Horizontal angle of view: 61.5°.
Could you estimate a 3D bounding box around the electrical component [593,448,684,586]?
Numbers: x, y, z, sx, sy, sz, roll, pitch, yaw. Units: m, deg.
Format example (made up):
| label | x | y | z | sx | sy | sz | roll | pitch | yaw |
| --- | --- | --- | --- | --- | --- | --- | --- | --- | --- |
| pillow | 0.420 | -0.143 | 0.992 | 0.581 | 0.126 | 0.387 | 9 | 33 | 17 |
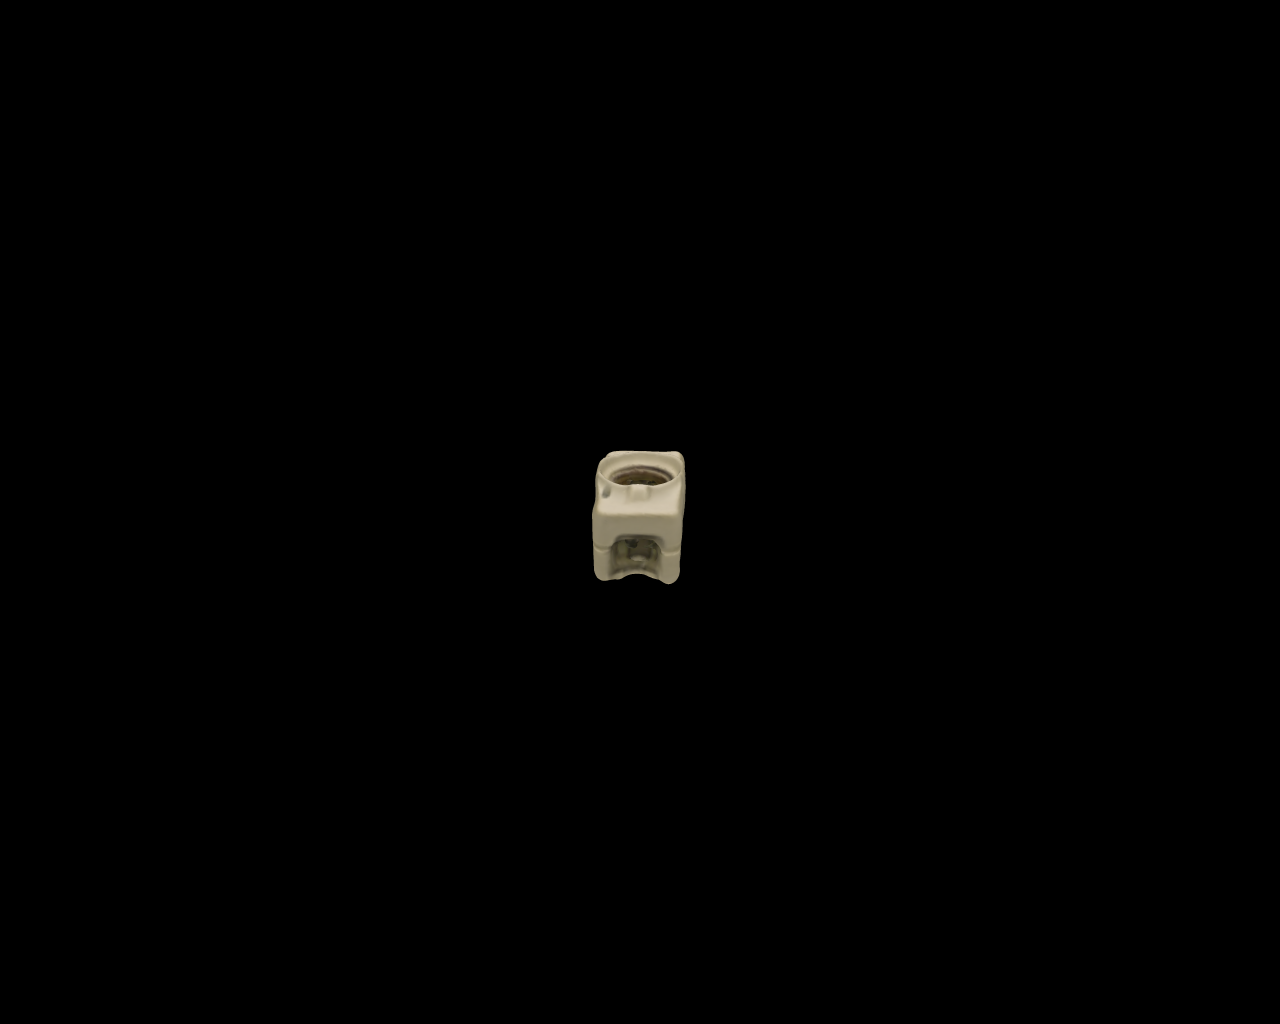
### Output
| label | x | y | z | sx | sy | sz | roll | pitch | yaw |
| --- | --- | --- | --- | --- | --- | --- | --- | --- | --- |
| electrical component | 0.001 | -0.003 | 0.650 | 0.050 | 0.055 | 0.090 | 2 | 27 | 3 |
